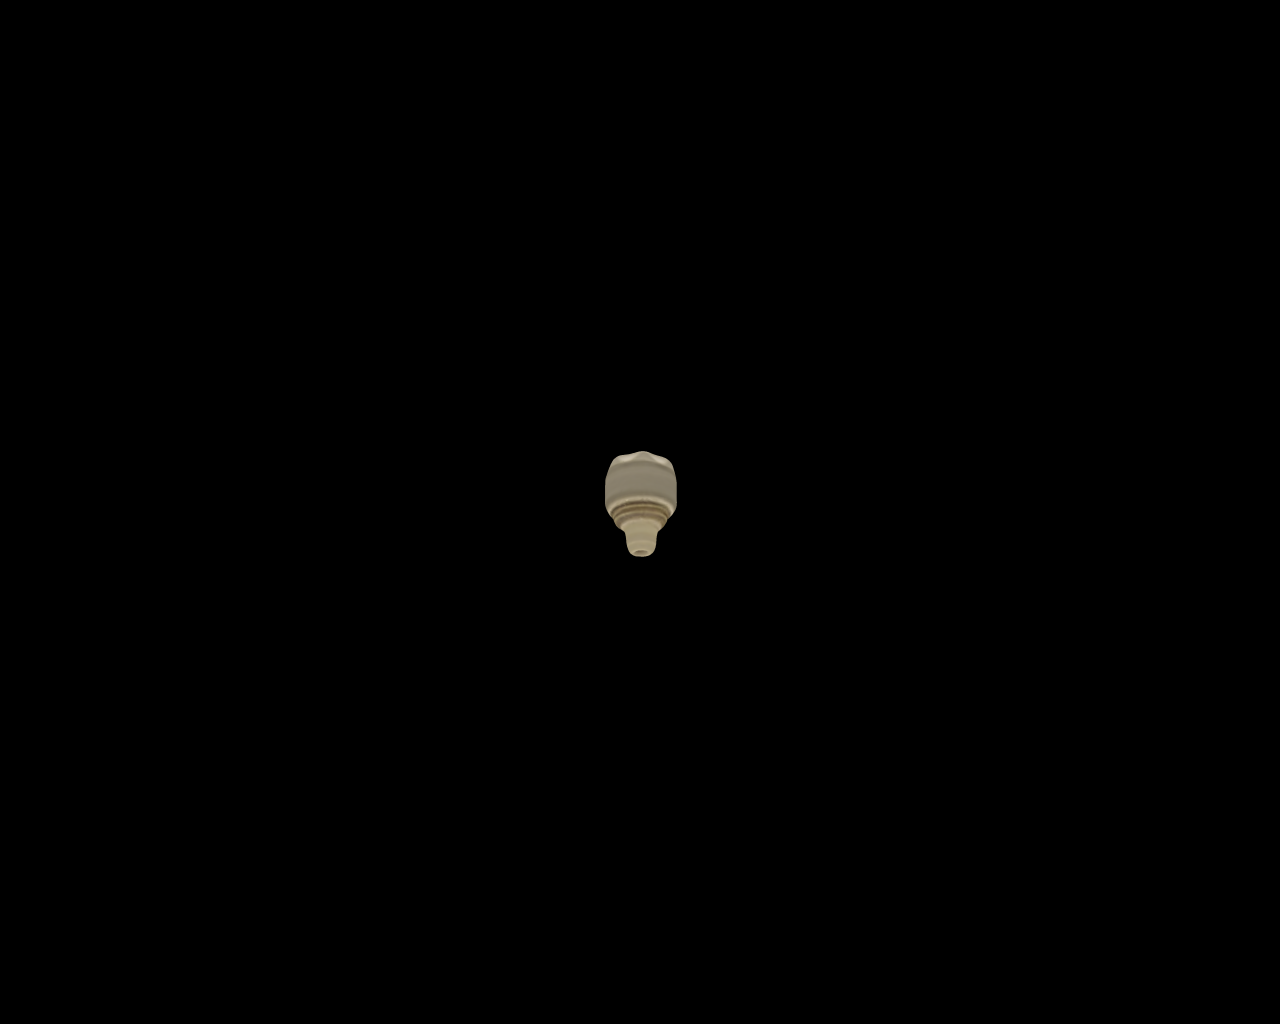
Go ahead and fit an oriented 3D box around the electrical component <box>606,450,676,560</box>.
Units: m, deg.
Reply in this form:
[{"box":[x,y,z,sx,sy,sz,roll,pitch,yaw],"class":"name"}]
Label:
[{"box":[0.001,-0.003,0.650,0.043,0.062,0.043,0,-24,0],"class":"electrical component"}]
